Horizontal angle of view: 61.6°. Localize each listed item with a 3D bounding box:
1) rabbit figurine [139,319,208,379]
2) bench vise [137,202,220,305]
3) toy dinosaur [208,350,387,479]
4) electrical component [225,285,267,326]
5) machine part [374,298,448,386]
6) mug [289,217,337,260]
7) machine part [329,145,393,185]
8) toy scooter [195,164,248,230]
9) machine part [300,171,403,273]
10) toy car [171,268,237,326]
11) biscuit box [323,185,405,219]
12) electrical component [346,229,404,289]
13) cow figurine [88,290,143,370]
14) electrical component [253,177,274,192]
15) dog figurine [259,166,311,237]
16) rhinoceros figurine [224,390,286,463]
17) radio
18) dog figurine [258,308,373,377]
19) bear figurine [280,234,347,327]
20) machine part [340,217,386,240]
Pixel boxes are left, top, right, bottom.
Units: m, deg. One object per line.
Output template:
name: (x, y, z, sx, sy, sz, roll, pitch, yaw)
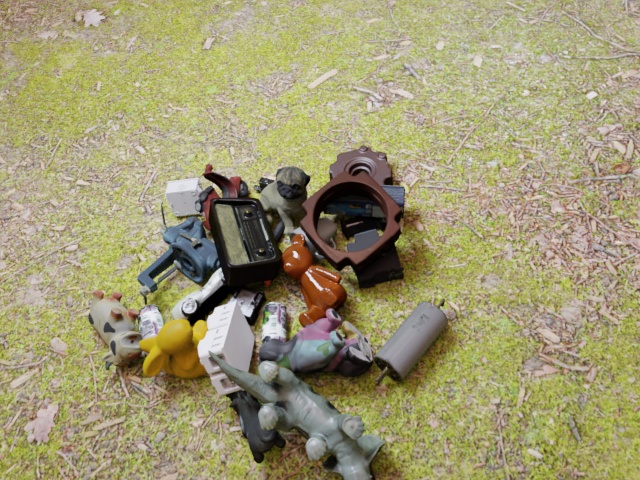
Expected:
rabbit figurine: (-0.304, 0.222, 1.152, 0.162, 0.173, 0.122, -15, 59, -8)
bench vise: (-0.356, 0.044, 1.309, 0.224, 0.128, 0.240, 33, 55, 19)
toy dinosaur: (-0.028, 0.332, 1.018, 0.405, 0.192, 0.131, 36, 74, 20)
electrical component: (-0.183, 0.166, 1.248, 0.075, 0.047, 0.119, 20, 60, 18)
machine part: (0.195, 0.214, 1.146, 0.079, 0.079, 0.243, 35, 67, 27)
mug: (-0.003, -0.004, 1.323, 0.107, 0.080, 0.110, -37, 57, -26)
machine part: (0.109, -0.172, 1.437, 0.179, 0.056, 0.179, -4, 56, 6)
toy scooter: (-0.271, -0.118, 1.403, 0.075, 0.135, 0.184, -6, 46, 41)
machine part: (0.073, -0.041, 1.239, 0.201, 0.087, 0.201, -40, 73, -8)
toy car: (-0.259, 0.130, 1.267, 0.202, 0.073, 0.056, -42, 61, -20)
biscuit box: (0.108, -0.097, 1.338, 0.203, 0.059, 0.063, 4, 56, 7)
electrical component: (0.127, 0.040, 1.288, 0.115, 0.058, 0.134, -15, 55, -5)
cow figurine: (-0.467, 0.209, 1.226, 0.195, 0.085, 0.127, 31, 105, 38)
electrical component: (-0.139, -0.142, 1.444, 0.094, 0.063, 0.021, 15, 59, 18)
dog figurine: (-0.095, -0.127, 1.320, 0.173, 0.190, 0.121, 25, 56, 23)
rhinoceros figurine: (-0.140, 0.350, 1.075, 0.073, 0.112, 0.191, -32, 40, -9)
radio: (-0.182, -0.002, 1.280, 0.131, 0.073, 0.230, -5, 49, -22)
dog figurine: (-0.021, 0.253, 1.138, 0.219, 0.191, 0.109, -35, 34, 18)
bear figurine: (-0.031, 0.087, 1.220, 0.196, 0.132, 0.120, 48, 114, 12)
machine part: (0.118, -0.050, 1.363, 0.139, 0.039, 0.084, -22, 62, -9)
